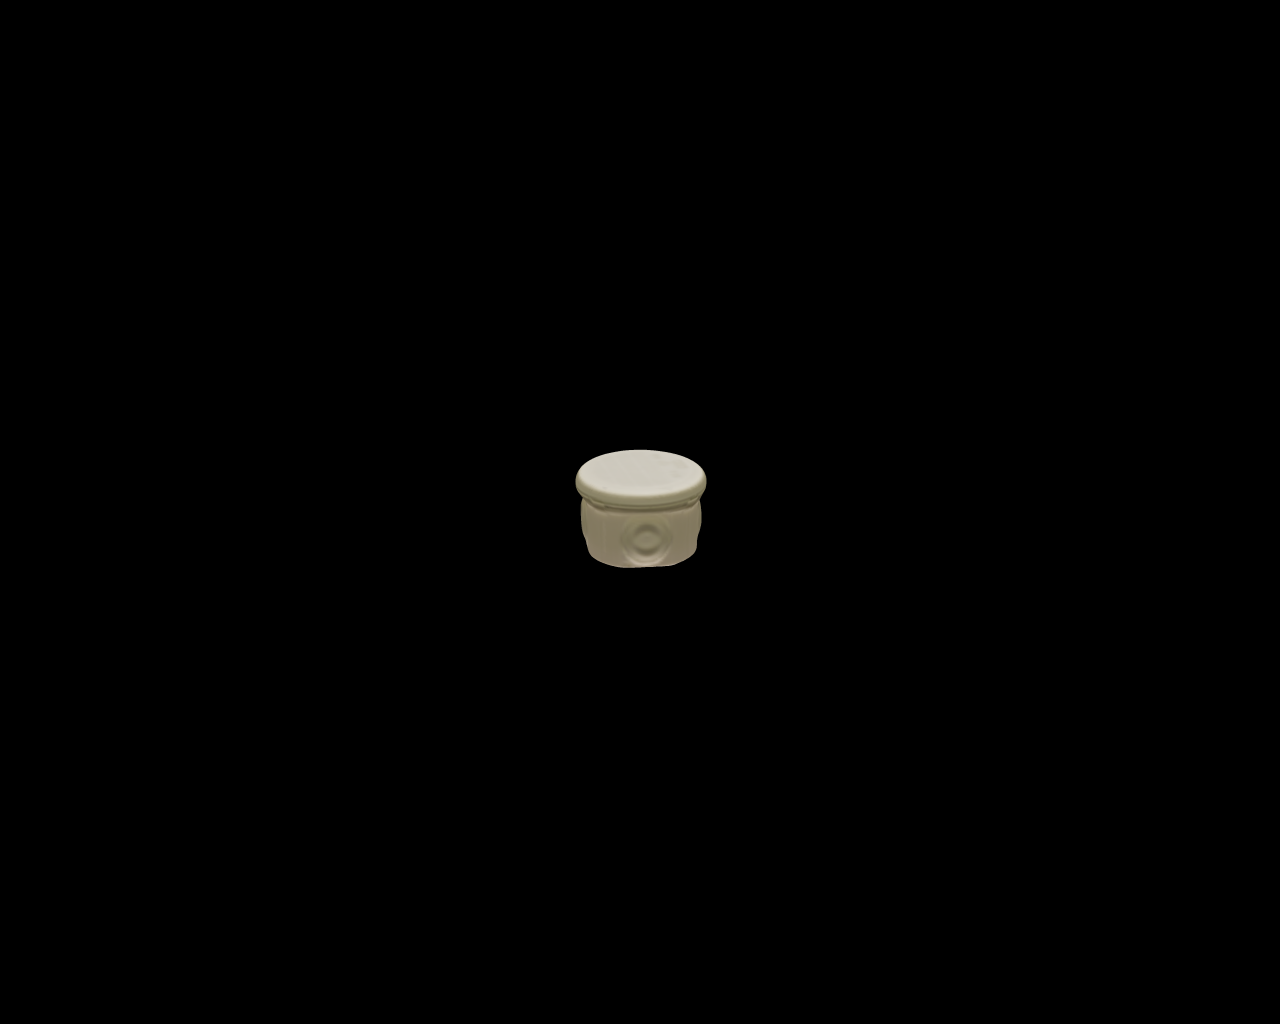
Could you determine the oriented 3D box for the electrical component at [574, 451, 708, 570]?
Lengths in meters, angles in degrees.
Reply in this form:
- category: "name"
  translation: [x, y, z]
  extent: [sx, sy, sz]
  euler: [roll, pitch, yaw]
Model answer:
- category: "electrical component"
  translation: [0.001, -0.003, 0.650]
  extent: [0.080, 0.050, 0.080]
  euler: [0, 24, 0]
